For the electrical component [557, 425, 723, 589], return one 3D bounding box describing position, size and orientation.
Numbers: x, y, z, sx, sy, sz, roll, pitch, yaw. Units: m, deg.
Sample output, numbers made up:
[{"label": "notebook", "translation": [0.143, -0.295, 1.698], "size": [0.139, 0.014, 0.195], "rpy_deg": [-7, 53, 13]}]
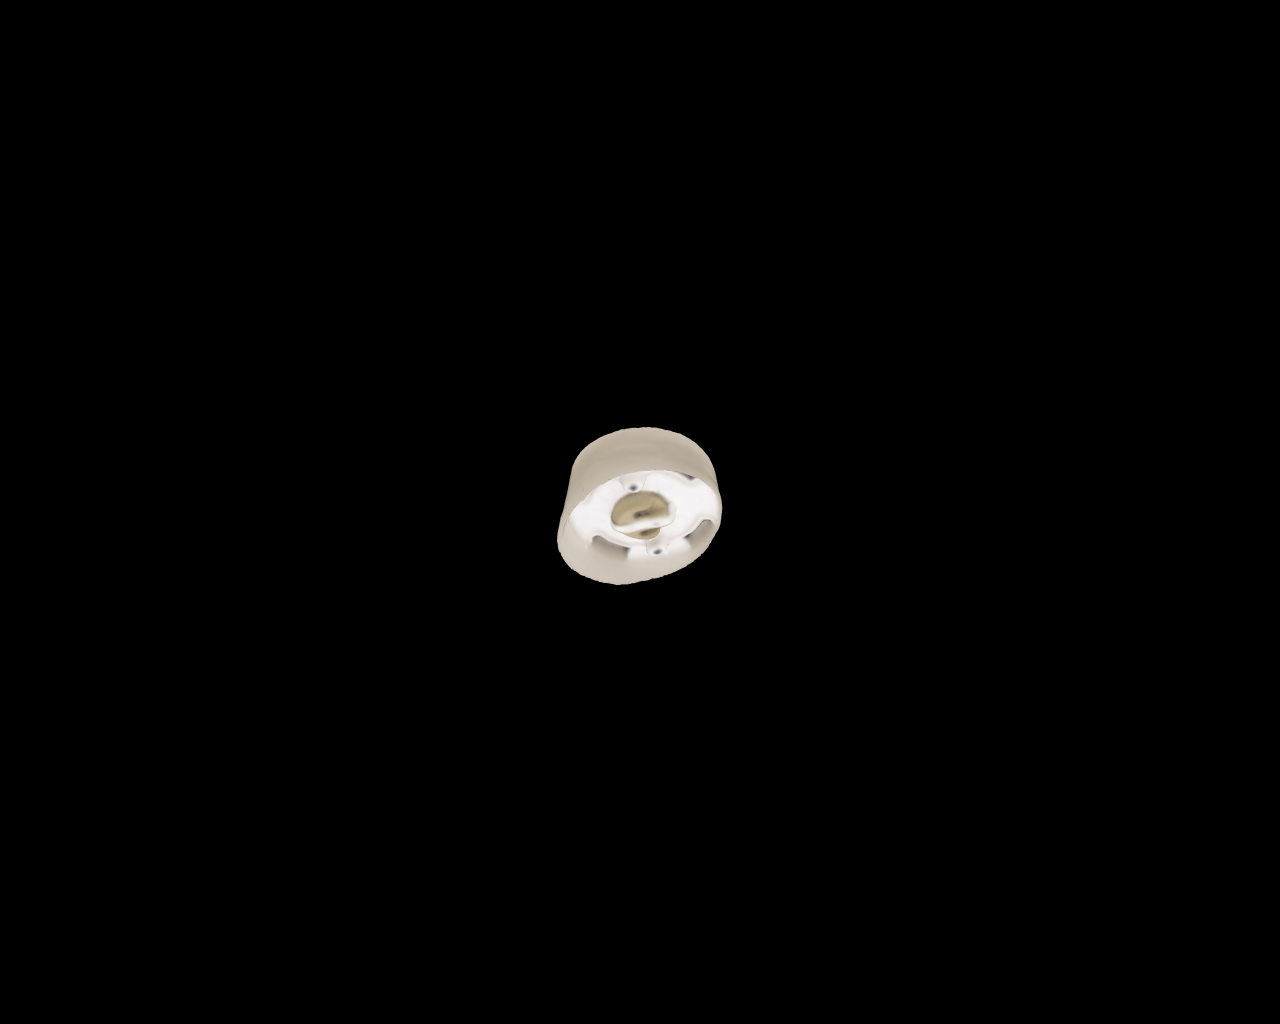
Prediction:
[{"label": "electrical component", "translation": [0.001, -0.003, 0.650], "size": [0.099, 0.064, 0.099], "rpy_deg": [0, -42, 0]}]
